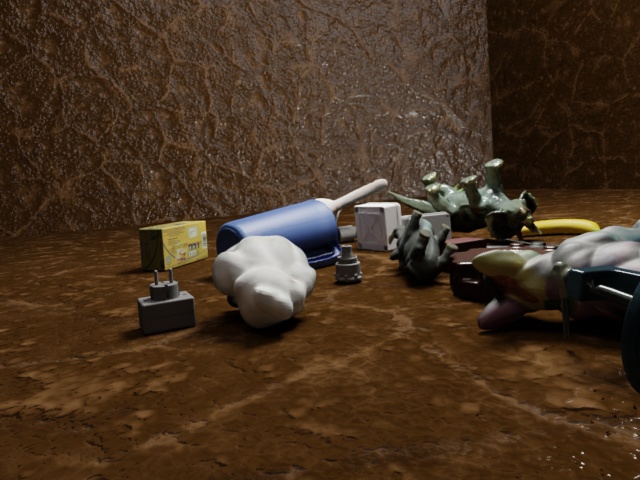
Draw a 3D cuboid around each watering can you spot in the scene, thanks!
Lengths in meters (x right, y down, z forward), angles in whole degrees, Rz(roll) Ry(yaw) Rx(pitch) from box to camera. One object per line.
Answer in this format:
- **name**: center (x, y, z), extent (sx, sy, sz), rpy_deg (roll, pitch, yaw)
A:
- **watering can**: center (0.004, -0.068, 1.360), extent (0.344, 0.104, 0.226), rpy_deg (-29, 0, 24)

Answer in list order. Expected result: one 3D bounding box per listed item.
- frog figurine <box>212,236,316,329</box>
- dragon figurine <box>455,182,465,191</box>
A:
- **frog figurine**: center (-0.075, 0.050, 0.674), extent (0.137, 0.123, 0.158), rpy_deg (15, -6, 0)
- **dragon figurine**: center (0.309, -0.082, 1.525), extent (0.242, 0.121, 0.414), rpy_deg (-12, 11, 8)
